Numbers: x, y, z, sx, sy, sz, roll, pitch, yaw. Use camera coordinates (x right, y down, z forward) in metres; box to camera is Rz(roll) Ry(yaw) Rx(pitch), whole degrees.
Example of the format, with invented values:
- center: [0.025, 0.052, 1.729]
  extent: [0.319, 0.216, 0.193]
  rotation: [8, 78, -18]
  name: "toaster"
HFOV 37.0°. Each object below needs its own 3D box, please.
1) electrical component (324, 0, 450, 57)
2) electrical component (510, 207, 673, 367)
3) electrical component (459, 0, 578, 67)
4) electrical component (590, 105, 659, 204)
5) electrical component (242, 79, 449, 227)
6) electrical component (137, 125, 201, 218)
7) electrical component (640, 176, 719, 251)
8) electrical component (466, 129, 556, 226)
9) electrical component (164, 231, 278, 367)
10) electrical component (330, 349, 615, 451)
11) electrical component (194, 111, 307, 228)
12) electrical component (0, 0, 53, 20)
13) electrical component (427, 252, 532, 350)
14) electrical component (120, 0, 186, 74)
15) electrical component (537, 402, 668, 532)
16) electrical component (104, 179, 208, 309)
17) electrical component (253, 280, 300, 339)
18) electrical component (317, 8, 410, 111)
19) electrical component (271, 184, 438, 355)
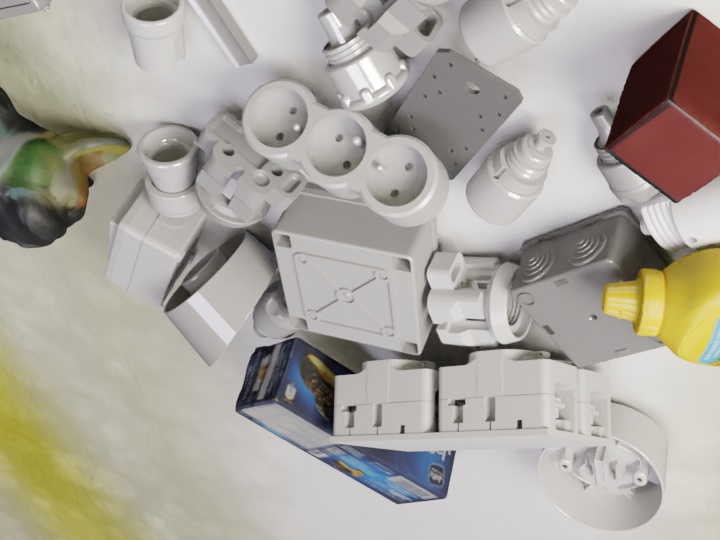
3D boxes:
- center: [0.021, -0.161, 0.588]
  extent: [0.078, 0.058, 0.057]
  rotation: [38, 144, -15]
  name: "electrical component"
- center: [0.161, 0.015, 0.718]
  extent: [0.100, 0.048, 0.100]
  rotation: [-22, 122, 44]
  name: "electrical component"
- center: [0.090, -0.141, 0.585]
  extent: [0.078, 0.040, 0.040]
  rotation: [-21, 122, 44]
  name: "electrical component"
- center: [0.155, -0.070, 0.635]
  extent: [0.035, 0.035, 0.061]
  rotation: [-14, 124, 40]
  name: "electrical component"
- center: [-0.005, -0.072, 0.702]
  extent: [0.138, 0.052, 0.074]
  rotation: [28, -179, 17]
  name: "electrical component"
- center: [-0.137, -0.072, 0.791]
  extent: [0.045, 0.045, 0.055]
  rotation: [15, 141, 14]
  name: "electrical component"
- center: [0.205, -0.035, 0.639]
  extent: [0.081, 0.043, 0.043]
  rotation: [-17, 125, 42]
  name: "electrical component"
- center: [0.098, -0.060, 0.674]
  extent: [0.040, 0.040, 0.078]
  rotation: [30, 142, -5]
  name: "electrical component"
- center: [-0.103, 0.020, 0.836]
  extent: [0.064, 0.099, 0.099]
  rotation: [46, 138, -14]
  name: "electrical component"
- center: [0.083, 0.102, 0.814]
  extent: [0.186, 0.060, 0.105]
  rotation: [-9, 163, 36]
  name: "electrical component"
- center: [-0.083, -0.066, 0.756]
  extent: [0.078, 0.058, 0.057]
  rotation: [40, 141, -2]
  name: "electrical component"
- center: [-0.229, -0.200, 0.682]
  extent: [0.062, 0.061, 0.096]
  rotation: [-1, 135, 31]
  name: "electrical component"
- center: [0.088, 0.023, 0.762]
  extent: [0.057, 0.058, 0.078]
  rotation: [2, 135, 31]
  name: "electrical component"
- center: [-0.132, -0.156, 0.697]
  extent: [0.040, 0.040, 0.046]
  rotation: [19, 147, 10]
  name: "electrical component"
- center: [0.192, 0.152, 0.846]
  extent: [0.099, 0.064, 0.099]
  rotation: [16, 141, 13]
  name: "electrical component"
- center: [-0.165, -0.020, 0.852]
  extent: [0.061, 0.061, 0.096]
  rotation: [28, 142, -3]
  name: "electrical component"
- center: [-0.067, 0.036, 0.878]
  extent: [0.043, 0.043, 0.062]
  rotation: [35, 142, -11]
  name: "electrical component"
- center: [-0.003, -0.131, 0.648]
  extent: [0.048, 0.048, 0.062]
  rotation: [-12, 122, 39]
  name: "electrical component"
- center: [0.000, 0.000, 0.786]
  extent: [0.109, 0.056, 0.108]
  rotation: [11, 139, 18]
  name: "electrical component"
